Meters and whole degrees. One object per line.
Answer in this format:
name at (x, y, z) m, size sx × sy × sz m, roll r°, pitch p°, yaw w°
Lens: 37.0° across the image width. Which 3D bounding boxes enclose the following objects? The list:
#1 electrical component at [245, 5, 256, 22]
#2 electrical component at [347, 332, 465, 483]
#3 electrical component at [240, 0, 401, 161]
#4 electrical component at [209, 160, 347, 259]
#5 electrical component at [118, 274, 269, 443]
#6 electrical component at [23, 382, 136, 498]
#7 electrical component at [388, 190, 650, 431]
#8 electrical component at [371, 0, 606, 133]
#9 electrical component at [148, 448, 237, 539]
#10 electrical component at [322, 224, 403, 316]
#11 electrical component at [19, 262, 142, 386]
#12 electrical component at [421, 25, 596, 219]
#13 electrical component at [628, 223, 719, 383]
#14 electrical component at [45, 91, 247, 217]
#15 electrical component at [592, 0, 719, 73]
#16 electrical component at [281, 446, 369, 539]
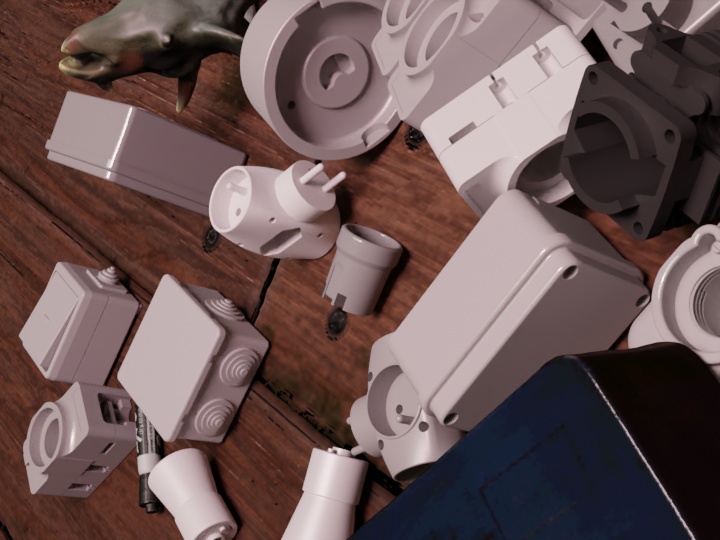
electrical component at (-0.117, -0.200, 0.847) m, size 0.065 × 0.044 × 0.044 m, roll 10°, pitch 86°, yaw 52°
electrical component at (0.021, 0.083, 0.610) m, size 0.079 × 0.044 × 0.077 m, roll -30°, pitch 57°, yaw 37°
electrical component at (-0.024, -0.130, 0.680) m, size 0.060 × 0.108 × 0.108 m, roll 41°, pitch 108°, yaw 51°
electrical component at (-0.043, -0.045, 0.692) m, size 0.079 × 0.077 × 0.043 m, roll -34°, pitch 55°, yaw 35°
electrical component at (-0.117, 0.064, 0.758) m, size 0.100 × 0.048 × 0.099 m, roll 39°, pitch 106°, yaw 45°
electrical component at (-0.222, 0.134, 0.842) m, size 0.089 × 0.056 × 0.050 m, roll -46°, pitch 49°, yaw 27°
electrical component at (0.079, 0.026, 0.541) m, size 0.113 × 0.078 × 0.057 m, roll -54°, pitch 43°, yaw 20°
electrical component at (0.085, -0.165, 0.585) m, size 0.186 × 0.060 × 0.105 m, roll -50°, pitch 29°, yaw 23°
electrical component at (-0.111, 0.159, 0.729) m, size 0.044 × 0.044 × 0.065 m, roll -54°, pitch 51°, yaw 20°
electrical component at (0.000, 0.000, 0.662) m, size 0.040 × 0.040 × 0.046 m, roll 37°, pitch 111°, yaw 46°
electrical component at (-0.227, 0.038, 0.873) m, size 0.062 × 0.061 × 0.096 m, roll 38°, pitch 106°, yaw 46°
electrical component at (0.087, -0.068, 0.544) m, size 0.089 × 0.050 × 0.055 m, roll -34°, pitch 55°, yaw 11°
electrical component at (0.166, 0.017, 0.465) m, size 0.095 × 0.059 × 0.053 m, roll -54°, pitch 46°, yaw 21°
electrical component at (-0.161, -0.086, 0.807) m, size 0.109 × 0.109 × 0.056 m, roll 19°, pitch 90°, yaw 48°
electrical component at (0.145, -0.126, 0.520) m, size 0.066 × 0.077 × 0.047 m, roll -42°, pitch 51°, yaw 30°
electrical component at (-0.019, 0.138, 0.638) m, size 0.044 × 0.044 × 0.065 m, roll 6°, pitch 77°, yaw 47°
